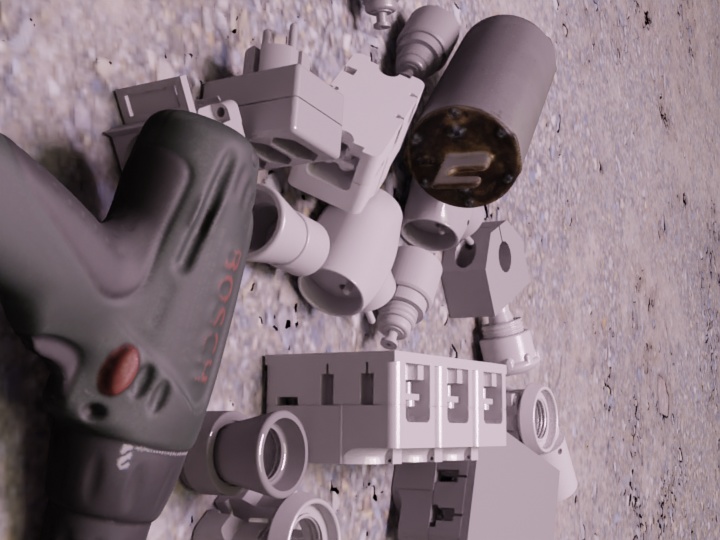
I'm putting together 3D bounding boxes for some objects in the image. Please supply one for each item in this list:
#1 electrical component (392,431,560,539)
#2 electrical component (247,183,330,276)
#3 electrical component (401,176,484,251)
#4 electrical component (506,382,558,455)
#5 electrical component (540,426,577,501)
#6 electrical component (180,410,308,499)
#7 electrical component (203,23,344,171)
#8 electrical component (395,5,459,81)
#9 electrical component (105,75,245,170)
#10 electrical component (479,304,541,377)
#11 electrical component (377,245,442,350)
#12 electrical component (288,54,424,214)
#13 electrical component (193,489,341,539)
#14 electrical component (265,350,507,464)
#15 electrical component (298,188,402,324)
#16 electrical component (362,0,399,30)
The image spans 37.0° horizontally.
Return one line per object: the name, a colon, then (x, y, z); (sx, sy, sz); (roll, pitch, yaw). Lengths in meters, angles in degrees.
electrical component: (0.087, 0.170, 0.790); (0.150, 0.062, 0.089); (39, 54, -50)
electrical component: (-0.046, -0.019, 0.617); (0.065, 0.044, 0.044); (27, 63, -60)
electrical component: (0.067, -0.048, 0.801); (0.079, 0.043, 0.077); (44, 50, -43)
electrical component: (0.122, 0.119, 0.858); (0.078, 0.057, 0.058); (0, 86, -59)
electrical component: (0.156, 0.154, 0.922); (0.043, 0.043, 0.081); (-49, 127, -50)
electrical component: (-0.062, 0.095, 0.561); (0.045, 0.055, 0.045); (12, 76, -58)
electrical component: (-0.048, -0.101, 0.600); (0.047, 0.066, 0.076); (25, 65, -55)
electrical component: (0.045, -0.160, 0.784); (0.040, 0.040, 0.078); (62, 38, -34)
electrical component: (-0.089, -0.059, 0.551); (0.064, 0.042, 0.081); (-39, 119, -58)
electrical component: (0.117, 0.054, 0.873); (0.048, 0.048, 0.062); (-15, 92, -58)
electrical component: (0.030, 0.019, 0.736); (0.040, 0.040, 0.078); (55, 43, -40)
electrical component: (-0.003, -0.082, 0.663); (0.089, 0.050, 0.055); (-60, 173, -45)
electrical component: (-0.047, 0.147, 0.576); (0.078, 0.057, 0.058); (-51, 128, -49)
electrical component: (0.020, 0.086, 0.663); (0.150, 0.089, 0.061); (14, 74, -57)
electrical component: (0.000, 0.000, 0.687); (0.077, 0.043, 0.079); (-65, 146, -39)
electrical component: (0.013, -0.205, 0.738); (0.040, 0.040, 0.078); (0, 86, -59)
